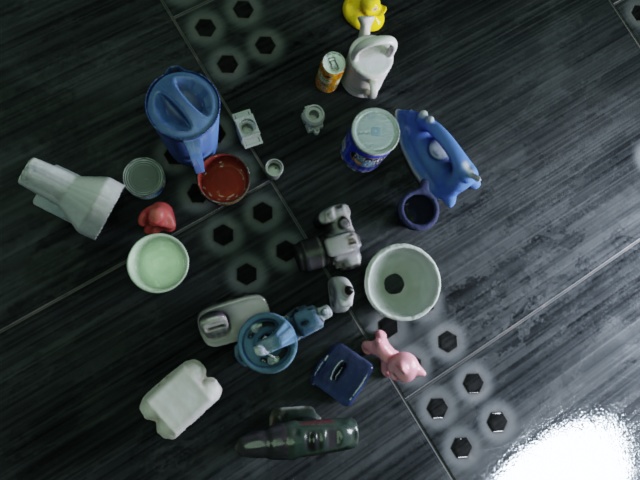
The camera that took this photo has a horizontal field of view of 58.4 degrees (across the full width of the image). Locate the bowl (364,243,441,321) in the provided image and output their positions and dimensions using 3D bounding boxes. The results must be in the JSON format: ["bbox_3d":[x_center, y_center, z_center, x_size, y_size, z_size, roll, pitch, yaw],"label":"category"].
[{"bbox_3d":[0.172,0.094,1.245,0.167,0.074,0.167,1,81,-8],"label":"bowl"}]

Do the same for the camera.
[{"bbox_3d":[0.011,0.004,1.221,0.137,0.100,0.143,-15,84,-10],"label":"camera"}]

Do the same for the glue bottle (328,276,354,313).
[{"bbox_3d":[0.048,0.109,1.174,0.037,0.173,0.078,-5,82,-8],"label":"glue bottle"}]

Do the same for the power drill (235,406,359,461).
[{"bbox_3d":[-0.047,0.374,1.103,0.230,0.208,0.076,-3,82,-8],"label":"power drill"}]

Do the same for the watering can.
[{"bbox_3d":[0.105,-0.401,1.248,0.101,0.194,0.173,-28,86,-11],"label":"watering can"}]

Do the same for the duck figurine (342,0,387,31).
[{"bbox_3d":[0.106,-0.538,1.323,0.104,0.086,0.077,22,79,-4],"label":"duck figurine"}]

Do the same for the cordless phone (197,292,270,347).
[{"bbox_3d":[-0.170,0.155,1.130,0.148,0.185,0.094,-20,85,-10],"label":"cordless phone"}]

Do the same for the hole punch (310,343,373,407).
[{"bbox_3d":[0.043,0.279,1.190,0.101,0.091,0.109,35,78,-2],"label":"hole punch"}]

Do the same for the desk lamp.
[{"bbox_3d":[-0.475,-0.082,1.106,0.203,0.213,0.118,26,79,-4],"label":"desk lamp"}]

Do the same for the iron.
[{"bbox_3d":[0.260,-0.207,1.268,0.119,0.141,0.258,-36,88,-11],"label":"iron"}]

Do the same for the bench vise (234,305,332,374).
[{"bbox_3d":[-0.077,0.176,1.123,0.121,0.219,0.207,45,78,0],"label":"bench vise"}]

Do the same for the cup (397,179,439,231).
[{"bbox_3d":[0.208,-0.072,1.264,0.092,0.095,0.118,15,80,-6],"label":"cup"}]

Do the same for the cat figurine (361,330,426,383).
[{"bbox_3d":[0.155,0.249,1.197,0.067,0.117,0.128,-43,89,-12],"label":"cat figurine"}]

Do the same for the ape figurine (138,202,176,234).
[{"bbox_3d":[-0.335,-0.046,1.183,0.078,0.092,0.076,29,79,-3],"label":"ape figurine"}]

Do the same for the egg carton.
[{"bbox_3d":[-0.279,0.318,1.149,0.150,0.069,0.107,-42,89,-12],"label":"egg carton"}]
